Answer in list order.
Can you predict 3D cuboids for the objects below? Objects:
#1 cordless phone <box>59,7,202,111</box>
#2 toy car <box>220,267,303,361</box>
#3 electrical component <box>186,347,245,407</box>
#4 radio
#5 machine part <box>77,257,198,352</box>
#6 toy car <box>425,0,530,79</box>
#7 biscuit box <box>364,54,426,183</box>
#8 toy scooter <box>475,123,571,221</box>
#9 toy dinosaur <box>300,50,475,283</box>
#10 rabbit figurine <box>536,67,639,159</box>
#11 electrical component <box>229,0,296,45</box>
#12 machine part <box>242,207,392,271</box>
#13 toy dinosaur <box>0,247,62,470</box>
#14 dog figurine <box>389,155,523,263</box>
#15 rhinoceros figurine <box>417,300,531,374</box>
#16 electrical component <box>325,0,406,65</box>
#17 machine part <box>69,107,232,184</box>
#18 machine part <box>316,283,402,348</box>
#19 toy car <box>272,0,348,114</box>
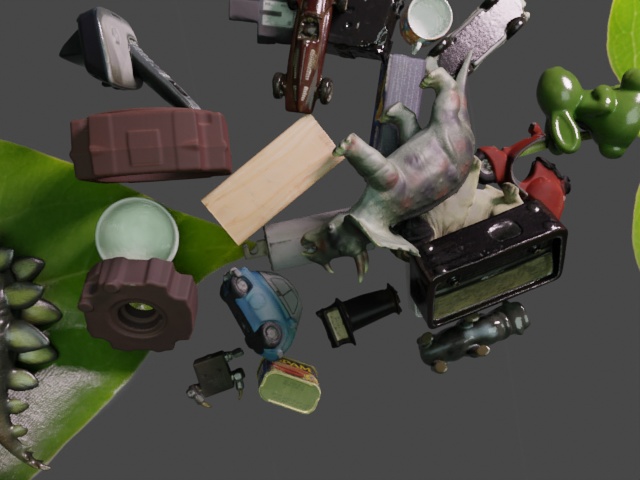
[{"bbox_3d":[-0.256,-0.234,0.771,0.184,0.147,0.088,40,99,-8],"label":"cordless phone"},{"bbox_3d":[-0.084,0.106,0.858,0.103,0.109,0.161,-29,87,-26],"label":"toy car"},{"bbox_3d":[-0.169,0.226,0.880,0.102,0.045,0.078,-13,99,-6],"label":"electrical component"},{"bbox_3d":[0.250,0.036,0.807,0.230,0.073,0.131,-22,138,-5],"label":"radio"},{"bbox_3d":[-0.270,0.102,0.810,0.179,0.056,0.179,-3,132,-3],"label":"machine part"},{"bbox_3d":[0.251,-0.323,0.870,0.202,0.056,0.073,-42,92,-2],"label":"toy car"},{"bbox_3d":[0.119,-0.187,0.865,0.063,0.059,0.202,7,94,-9],"label":"biscuit box"},{"bbox_3d":[0.349,-0.113,0.894,0.184,0.075,0.135,40,89,-4],"label":"toy scooter"},{"bbox_3d":[0.142,-0.107,0.767,0.405,0.131,0.192,-38,98,-14],"label":"toy dinosaur"},{"bbox_3d":[0.434,-0.214,0.890,0.170,0.121,0.159,26,100,9],"label":"rabbit figurine"},{"bbox_3d":[-0.080,-0.342,0.831,0.119,0.048,0.074,0,95,-6],"label":"electrical component"},{"bbox_3d":[-0.002,-0.003,0.861,0.243,0.079,0.079,-13,97,-6],"label":"machine part"},{"bbox_3d":[-0.503,0.136,0.804,0.199,0.105,0.470,-4,101,-10],"label":"toy dinosaur"},{"bbox_3d":[0.217,-0.014,0.853,0.172,0.121,0.190,37,83,6],"label":"dog figurine"},{"bbox_3d":[0.256,0.161,0.895,0.190,0.112,0.073,-27,70,9],"label":"rhinoceros figurine"},{"bbox_3d":[0.052,-0.340,0.823,0.134,0.058,0.114,16,90,15],"label":"electrical component"},{"bbox_3d":[-0.229,-0.129,0.757,0.201,0.201,0.087,-5,93,-6],"label":"machine part"},{"bbox_3d":[0.070,0.124,0.903,0.139,0.039,0.084,-26,90,-2],"label":"machine part"},{"bbox_3d":[-0.016,-0.286,0.780,0.089,0.053,0.202,11,89,7],"label":"toy car"}]
